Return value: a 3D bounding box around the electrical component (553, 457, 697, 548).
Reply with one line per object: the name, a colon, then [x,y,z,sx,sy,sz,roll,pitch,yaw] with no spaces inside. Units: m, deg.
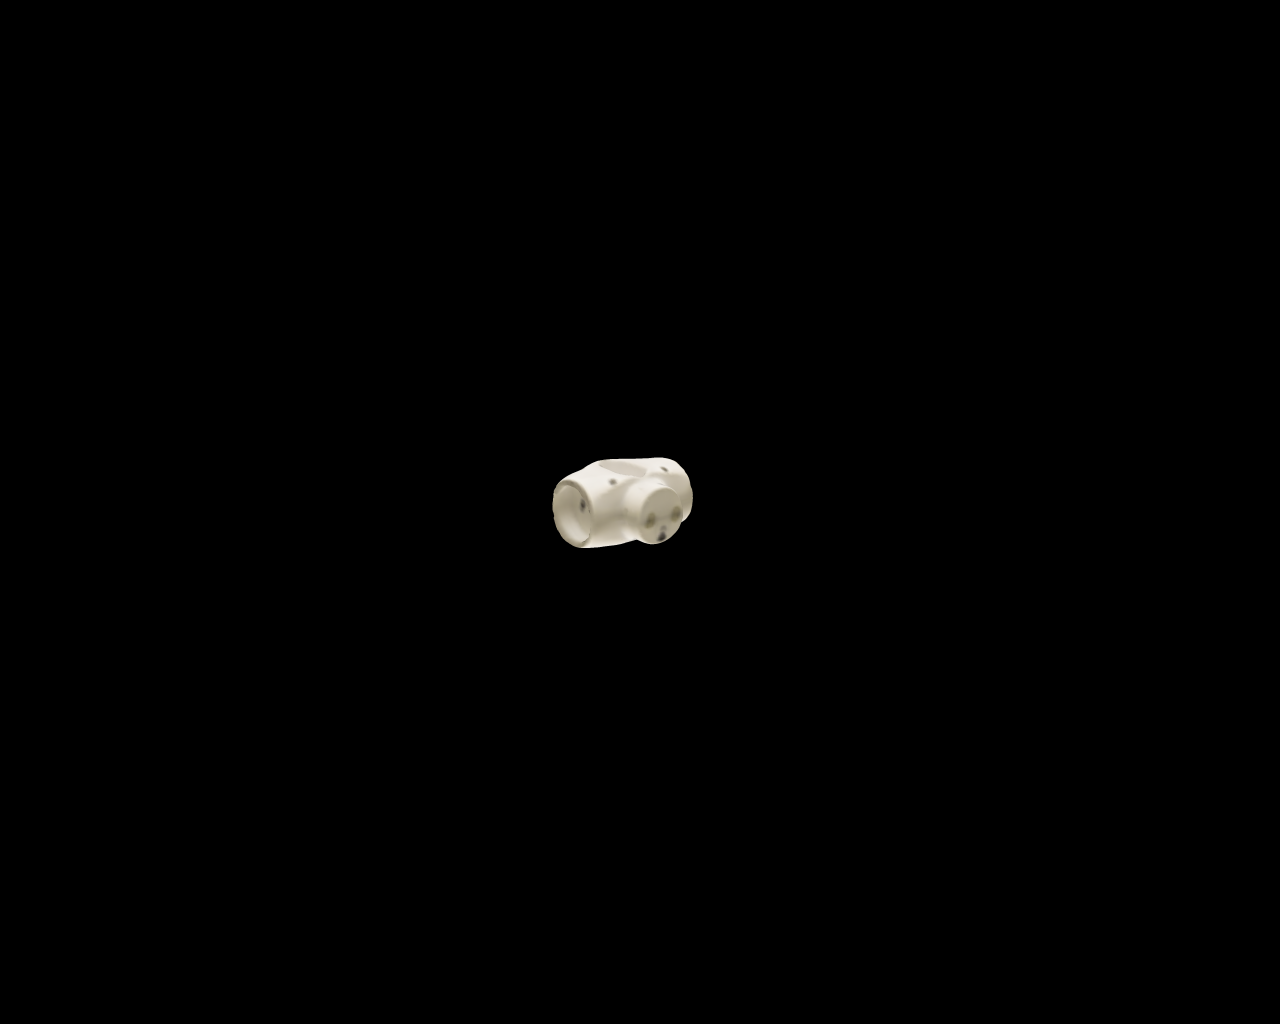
electrical component: [0.001,-0.003,0.650,0.077,0.043,0.079,-14,22,-36]
